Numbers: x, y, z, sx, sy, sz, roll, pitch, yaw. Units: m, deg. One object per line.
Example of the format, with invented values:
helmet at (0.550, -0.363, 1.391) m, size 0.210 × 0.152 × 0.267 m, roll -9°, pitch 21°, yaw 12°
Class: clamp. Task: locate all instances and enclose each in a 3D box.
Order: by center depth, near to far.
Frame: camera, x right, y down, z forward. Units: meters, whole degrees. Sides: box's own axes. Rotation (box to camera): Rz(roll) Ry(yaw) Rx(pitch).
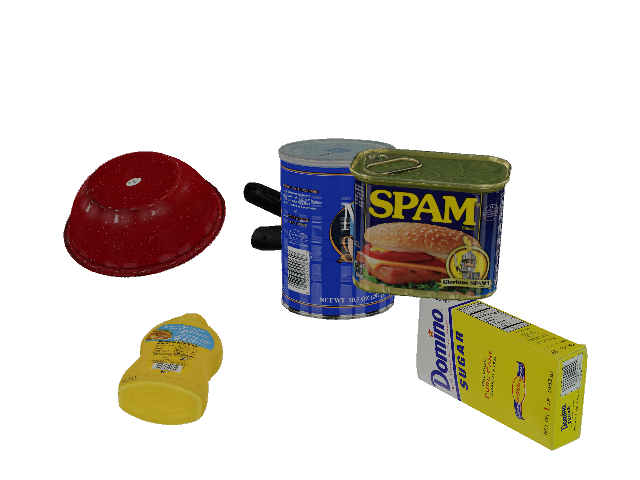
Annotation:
clamp at (0.011, -0.008, 1.195) m, size 0.210 × 0.036 × 0.164 m, roll 14°, pitch 21°, yaw -5°

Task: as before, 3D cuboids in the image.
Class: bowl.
bowl at (-0.176, -0.038, 1.034) m, size 0.162 × 0.055 × 0.162 m, roll -5°, pitch 41°, yaw 4°

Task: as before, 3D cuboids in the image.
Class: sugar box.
sugar box at (0.163, 0.114, 0.990) m, size 0.048 × 0.093 × 0.176 m, roll -15°, pitch 24°, yaw -38°

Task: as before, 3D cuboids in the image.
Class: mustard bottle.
mustard bottle at (-0.165, 0.138, 1.240) m, size 0.096 × 0.058 × 0.191 m, roll 5°, pitch 26°, yaw 4°

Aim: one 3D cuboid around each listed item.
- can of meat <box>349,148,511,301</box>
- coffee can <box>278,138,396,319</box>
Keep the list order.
can of meat at (0.070, -0.010, 0.700) m, size 0.102 × 0.084 × 0.057 m, roll 5°, pitch 24°, yaw 12°
coffee can at (0.015, -0.013, 0.942) m, size 0.103 × 0.140 × 0.103 m, roll 0°, pitch 15°, yaw 0°
